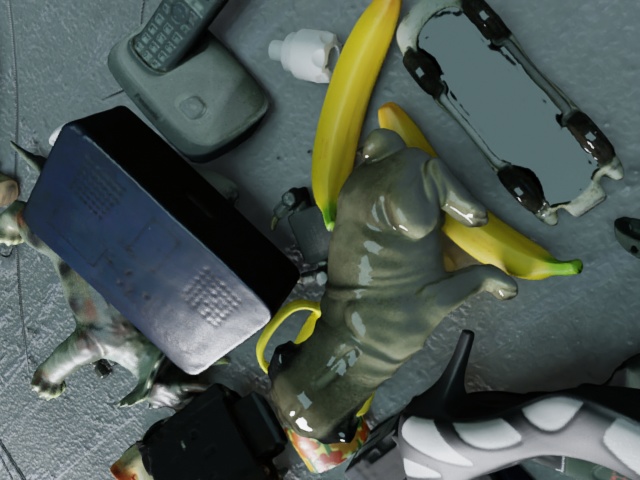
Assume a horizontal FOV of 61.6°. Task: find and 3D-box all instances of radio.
[{"bbox_3d":[-0.145,0.006,0.487,0.229,0.073,0.131,44,120,-3],"label":"radio"}]

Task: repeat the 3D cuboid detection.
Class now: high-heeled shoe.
[{"bbox_3d":[0.157,0.158,0.356,0.249,0.086,0.145,21,102,46],"label":"high-heeled shoe"}]

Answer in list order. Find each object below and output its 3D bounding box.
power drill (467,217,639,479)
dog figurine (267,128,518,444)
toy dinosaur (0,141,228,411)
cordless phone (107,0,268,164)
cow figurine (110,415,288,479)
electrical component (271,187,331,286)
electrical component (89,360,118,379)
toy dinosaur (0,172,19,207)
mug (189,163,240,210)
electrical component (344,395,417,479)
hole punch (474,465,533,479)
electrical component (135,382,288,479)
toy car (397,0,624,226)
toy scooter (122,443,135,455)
[{"bbox_3d":[0.226,0.092,0.392,0.232,0.086,0.207,15,104,24],"label":"power drill"},{"bbox_3d":[0.023,0.034,0.394,0.190,0.121,0.172,-35,96,-15],"label":"dog figurine"},{"bbox_3d":[-0.243,0.034,0.604,0.192,0.131,0.404,-23,87,17],"label":"toy dinosaur"},{"bbox_3d":[-0.091,-0.177,0.488,0.146,0.089,0.184,48,114,9],"label":"cordless phone"},{"bbox_3d":[-0.123,0.269,0.596,0.195,0.085,0.127,31,72,27],"label":"cow figurine"},{"bbox_3d":[-0.001,-0.003,0.503,0.078,0.045,0.102,-13,96,31],"label":"electrical component"},{"bbox_3d":[-0.300,0.133,0.704,0.094,0.021,0.063,50,119,7],"label":"electrical component"},{"bbox_3d":[-0.510,-0.095,0.713,0.199,0.105,0.471,41,113,17],"label":"toy dinosaur"},{"bbox_3d":[-0.140,-0.029,0.551,0.107,0.081,0.109,10,106,18],"label":"mug"},{"bbox_3d":[0.060,0.210,0.510,0.048,0.075,0.119,47,121,8],"label":"electrical component"},{"bbox_3d":[0.148,0.254,0.478,0.142,0.092,0.116,-50,48,30],"label":"hole punch"},{"bbox_3d":[-0.101,0.214,0.537,0.134,0.058,0.115,-37,62,-3],"label":"electrical component"},{"bbox_3d":[0.138,-0.102,0.403,0.073,0.056,0.202,-41,84,22],"label":"toy car"},{"bbox_3d":[-0.185,0.347,0.671,0.135,0.075,0.183,2,98,27],"label":"toy scooter"}]
